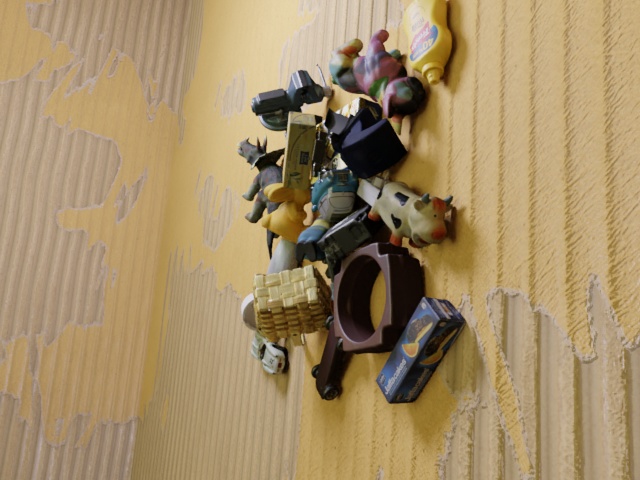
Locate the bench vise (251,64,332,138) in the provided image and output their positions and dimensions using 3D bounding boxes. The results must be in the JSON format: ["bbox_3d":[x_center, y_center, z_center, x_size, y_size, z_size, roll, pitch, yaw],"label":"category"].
[{"bbox_3d":[-0.074,-0.354,1.489,0.129,0.224,0.240,60,168,28],"label":"bench vise"}]

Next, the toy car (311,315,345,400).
[{"bbox_3d":[0.030,0.262,1.188,0.089,0.053,0.202,47,131,53],"label":"toy car"}]

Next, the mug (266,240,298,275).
[{"bbox_3d":[-0.095,0.057,1.476,0.109,0.081,0.107,112,173,-81],"label":"mug"}]

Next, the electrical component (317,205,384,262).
[{"bbox_3d":[0.069,-0.018,1.131,0.115,0.134,0.058,-29,97,26],"label":"electrical component"}]

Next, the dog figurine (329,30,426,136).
[{"bbox_3d":[0.117,-0.317,1.122,0.192,0.108,0.219,-16,63,19],"label":"dog figurine"}]

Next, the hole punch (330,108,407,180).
[{"bbox_3d":[0.103,-0.189,1.095,0.116,0.142,0.092,-49,48,-5],"label":"hole punch"}]

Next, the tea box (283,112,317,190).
[{"bbox_3d":[-0.053,-0.222,1.339,0.098,0.068,0.169,-95,11,-58],"label":"tea box"}]

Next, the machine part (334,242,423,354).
[{"bbox_3d":[0.112,0.118,1.054,0.201,0.087,0.201,-30,57,56],"label":"machine part"}]

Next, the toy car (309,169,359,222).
[{"bbox_3d":[0.040,-0.094,1.212,0.161,0.109,0.103,123,142,-68],"label":"toy car"}]

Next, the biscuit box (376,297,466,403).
[{"bbox_3d":[0.172,0.198,0.943,0.202,0.059,0.063,-66,31,25],"label":"biscuit box"}]

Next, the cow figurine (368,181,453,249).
[{"bbox_3d":[0.173,-0.051,1.002,0.195,0.085,0.127,-125,45,-54],"label":"cow figurine"}]

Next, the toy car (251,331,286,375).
[{"bbox_3d":[-0.149,0.313,1.505,0.202,0.056,0.073,22,101,61],"label":"toy car"}]

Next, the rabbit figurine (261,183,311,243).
[{"bbox_3d":[-0.074,-0.091,1.425,0.173,0.162,0.122,-58,19,4],"label":"rabbit figurine"}]

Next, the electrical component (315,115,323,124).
[{"bbox_3d":[-0.023,-0.271,1.437,0.048,0.075,0.119,-8,78,61],"label":"electrical component"}]

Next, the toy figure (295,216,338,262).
[{"bbox_3d":[0.001,-0.003,1.231,0.180,0.082,0.089,-33,-35,-65],"label":"toy figure"}]

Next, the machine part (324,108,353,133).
[{"bbox_3d":[0.051,-0.246,1.189,0.139,0.039,0.084,52,131,51],"label":"machine part"}]

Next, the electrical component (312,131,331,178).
[{"bbox_3d":[0.006,-0.199,1.254,0.078,0.045,0.102,96,-177,-85],"label":"electrical component"}]

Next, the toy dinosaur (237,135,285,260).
[{"bbox_3d":[-0.139,-0.144,1.576,0.192,0.131,0.405,-59,40,35],"label":"toy dinosaur"}]

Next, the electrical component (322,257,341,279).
[{"bbox_3d":[0.040,0.062,1.194,0.063,0.094,0.021,-63,37,28],"label":"electrical component"}]

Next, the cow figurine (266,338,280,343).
[{"bbox_3d":[-0.102,0.195,1.449,0.098,0.068,0.167,-7,76,55],"label":"cow figurine"}]
